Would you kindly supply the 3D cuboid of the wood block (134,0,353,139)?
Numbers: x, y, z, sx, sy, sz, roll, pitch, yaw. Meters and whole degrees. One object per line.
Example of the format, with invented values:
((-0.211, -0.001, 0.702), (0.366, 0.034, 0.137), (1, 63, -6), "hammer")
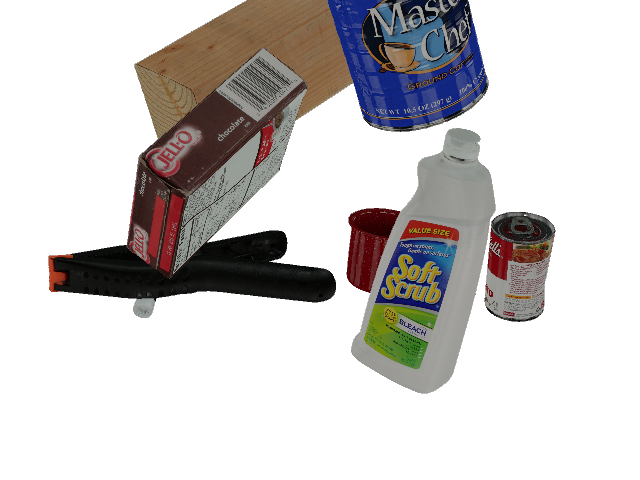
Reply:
((-0.055, -0.162, 0.993), (0.205, 0.091, 0.090), (-36, 44, -27), "wood block")

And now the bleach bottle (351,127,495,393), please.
((0.098, 0.014, 0.972), (0.103, 0.251, 0.067), (28, 35, 28), "bleach bottle")

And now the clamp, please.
((-0.098, 0.023, 0.816), (0.209, 0.036, 0.165), (-4, 12, -22), "clamp")

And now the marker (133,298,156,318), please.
((-0.165, 0.030, 1.070), (0.020, 0.020, 0.121), (0, 39, 6), "marker")

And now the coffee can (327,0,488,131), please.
((0.061, -0.168, 0.800), (0.103, 0.140, 0.103), (-14, 33, 9), "coffee can")

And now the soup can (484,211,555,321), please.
((0.216, 0.029, 1.165), (0.068, 0.102, 0.068), (0, 30, 0), "soup can")

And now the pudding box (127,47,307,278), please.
((-0.060, -0.043, 0.610), (0.113, 0.039, 0.090), (-45, -11, -33), "pudding box")

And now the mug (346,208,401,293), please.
((0.087, 0.018, 1.321), (0.117, 0.081, 0.093), (19, 27, 26), "mug")
